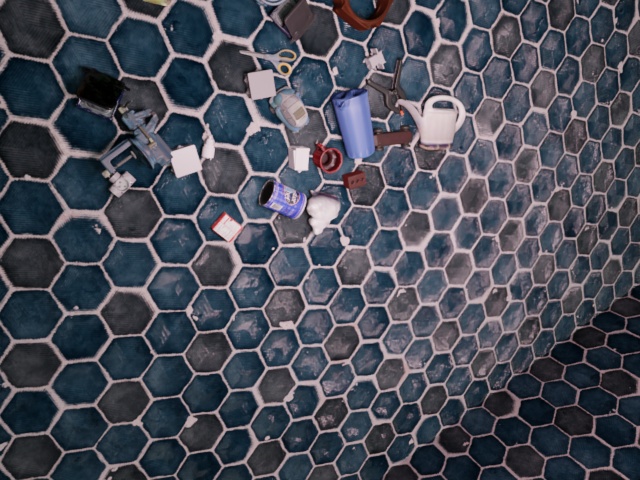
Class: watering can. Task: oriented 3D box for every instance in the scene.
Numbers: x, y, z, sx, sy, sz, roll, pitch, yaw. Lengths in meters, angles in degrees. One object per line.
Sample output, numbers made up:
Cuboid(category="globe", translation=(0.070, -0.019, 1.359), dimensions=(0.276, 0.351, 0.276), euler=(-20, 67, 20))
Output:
Cuboid(category="watering can", translation=(0.441, -0.466, 2.061), dimensions=(0.349, 0.105, 0.221), euler=(-6, 109, -27))

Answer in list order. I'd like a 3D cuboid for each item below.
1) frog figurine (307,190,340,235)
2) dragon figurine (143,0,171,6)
Cuboid(category="frog figurine", translation=(0.006, -0.098, 1.943), dimensions=(0.137, 0.123, 0.160), euler=(13, 89, -49))
Cuboid(category="dragon figurine", translation=(-0.374, -0.851, 1.540), dimensions=(0.413, 0.124, 0.238), euler=(-39, 137, -10))
